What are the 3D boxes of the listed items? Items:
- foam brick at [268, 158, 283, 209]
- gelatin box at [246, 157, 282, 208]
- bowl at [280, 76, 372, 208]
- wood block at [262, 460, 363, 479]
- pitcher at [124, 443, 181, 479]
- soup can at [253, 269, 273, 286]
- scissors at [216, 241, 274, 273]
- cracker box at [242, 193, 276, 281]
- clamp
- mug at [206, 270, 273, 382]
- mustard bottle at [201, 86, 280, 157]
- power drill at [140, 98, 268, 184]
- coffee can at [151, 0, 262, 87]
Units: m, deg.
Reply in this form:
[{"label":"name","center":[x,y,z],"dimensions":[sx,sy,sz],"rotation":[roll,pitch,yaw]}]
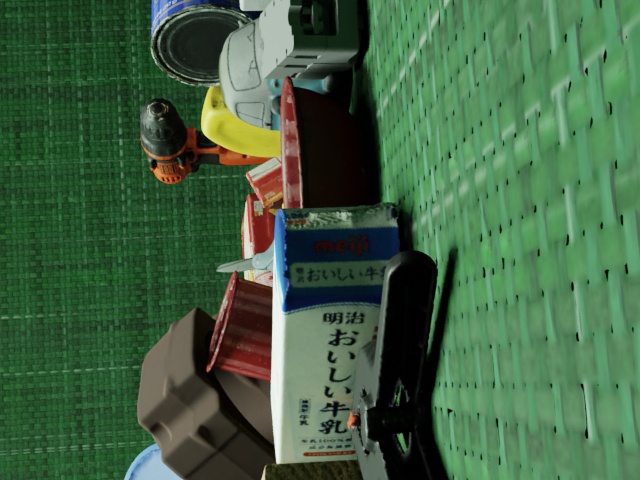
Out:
[{"label":"foam brick","center":[-0.028,-0.061,1.122],"dimensions":[0.078,0.051,0.053],"rotation":[177,92,-84]},{"label":"gelatin box","center":[-0.031,-0.065,1.031],"dimensions":[0.030,0.073,0.089],"rotation":[61,179,-12]},{"label":"bowl","center":[0.004,-0.040,0.786],"dimensions":[0.162,0.055,0.162],"rotation":[177,90,-84]},{"label":"wood block","center":[0.004,0.211,0.746],"dimensions":[0.206,0.090,0.090],"rotation":[105,162,-71]},{"label":"pitcher","center":[-0.110,0.276,1.139],"dimensions":[0.242,0.149,0.145],"rotation":[33,-146,-59]},{"label":"soup can","center":[-0.042,0.072,1.237],"dimensions":[0.068,0.068,0.102],"rotation":[99,166,-64]},{"label":"scissors","center":[-0.058,0.007,1.206],"dimensions":[0.202,0.016,0.096],"rotation":[15,95,54]},{"label":"cracker box","center":[-0.060,0.036,1.399],"dimensions":[0.214,0.072,0.164],"rotation":[128,138,-80]},{"label":"clamp","center":[0.041,0.089,0.584],"dimensions":[0.210,0.036,0.164],"rotation":[161,106,-84]},{"label":"mug","center":[-0.052,0.084,0.957],"dimensions":[0.117,0.081,0.093],"rotation":[135,150,-73]},{"label":"mustard bottle","center":[-0.063,-0.166,1.041],"dimensions":[0.058,0.096,0.191],"rotation":[112,162,-45]},{"label":"power drill","center":[-0.107,-0.116,1.204],"dimensions":[0.184,0.187,0.057],"rotation":[102,165,-75]},{"label":"coffee can","center":[-0.102,-0.225,0.968],"dimensions":[0.103,0.102,0.140],"rotation":[96,170,-57]}]
